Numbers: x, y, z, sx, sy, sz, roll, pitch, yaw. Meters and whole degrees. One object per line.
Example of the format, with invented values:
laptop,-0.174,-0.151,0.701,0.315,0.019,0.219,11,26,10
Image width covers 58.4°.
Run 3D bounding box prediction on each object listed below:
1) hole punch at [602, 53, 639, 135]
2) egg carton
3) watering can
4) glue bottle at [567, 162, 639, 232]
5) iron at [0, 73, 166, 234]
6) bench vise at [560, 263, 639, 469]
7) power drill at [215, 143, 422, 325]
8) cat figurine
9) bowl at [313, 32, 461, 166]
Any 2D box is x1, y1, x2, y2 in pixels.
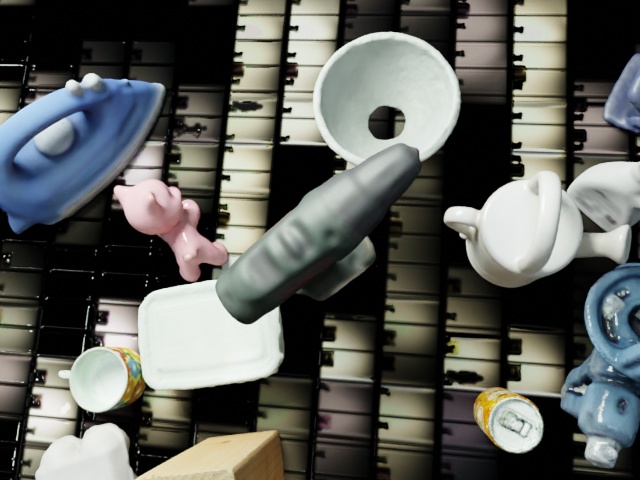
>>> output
hole punch,0.393,-0.172,0.640,0.101,0.091,0.109,28,85,10
egg carton,-0.254,0.291,0.647,0.107,0.069,0.150,-20,79,3
watering can,0.219,-0.011,0.580,0.172,0.194,0.101,-10,79,5
glue bottle,0.314,-0.054,0.587,0.037,0.173,0.078,-43,78,-1
iron,-0.311,-0.129,0.686,0.258,0.141,0.118,-41,79,-1
bench vise,0.315,0.115,0.535,0.121,0.220,0.207,3,81,7
power drill,0.005,0.002,0.595,0.229,0.208,0.075,-38,78,-1
cat figurine,-0.176,-0.018,0.665,0.067,0.118,0.127,-37,79,0
bowl,0.078,-0.153,0.680,0.167,0.075,0.167,-1,81,6
